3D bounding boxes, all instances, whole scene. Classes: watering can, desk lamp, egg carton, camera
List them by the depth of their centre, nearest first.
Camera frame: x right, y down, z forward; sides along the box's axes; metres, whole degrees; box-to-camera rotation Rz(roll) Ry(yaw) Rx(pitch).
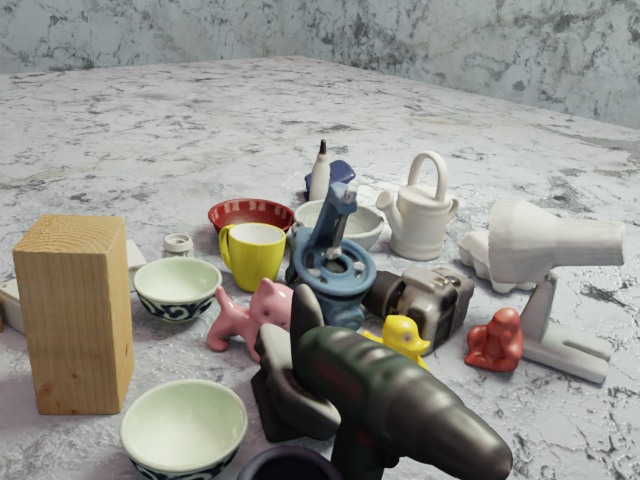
[{"bbox_3d":[0.325,0.057,0.802,0.202,0.214,0.118,18,28,24],"label":"desk lamp"},{"bbox_3d":[0.138,0.081,0.846,0.136,0.101,0.143,23,30,32],"label":"camera"},{"bbox_3d":[0.320,0.034,1.018,0.107,0.069,0.150,-5,28,-22],"label":"egg carton"},{"bbox_3d":[0.185,-0.066,1.054,0.100,0.194,0.173,24,31,34],"label":"watering can"}]

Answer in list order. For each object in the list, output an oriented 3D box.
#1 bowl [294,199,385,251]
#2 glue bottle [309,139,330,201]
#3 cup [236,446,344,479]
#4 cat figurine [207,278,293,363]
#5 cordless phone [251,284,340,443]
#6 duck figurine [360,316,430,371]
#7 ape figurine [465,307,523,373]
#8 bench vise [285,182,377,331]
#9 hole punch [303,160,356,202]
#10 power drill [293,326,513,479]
[{"bbox_3d":[0.032,-0.011,1.045,0.167,0.075,0.167,5,25,-2],"label":"bowl"},{"bbox_3d":[0.000,-0.118,1.149,0.037,0.173,0.078,6,25,1],"label":"glue bottle"},{"bbox_3d":[-0.026,0.246,0.473,0.092,0.095,0.117,2,26,-7],"label":"cup"},{"bbox_3d":[-0.082,0.094,0.753,0.127,0.118,0.067,11,26,12],"label":"cat figurine"},{"bbox_3d":[-0.023,0.116,0.639,0.094,0.185,0.147,-5,27,-21],"label":"cordless phone"},{"bbox_3d":[0.095,0.136,0.739,0.104,0.086,0.078,21,29,29],"label":"duck figurine"},{"bbox_3d":[0.243,0.131,0.772,0.076,0.092,0.077,-6,28,-23],"label":"ape figurine"},{"bbox_3d":[-0.001,0.006,0.835,0.122,0.220,0.206,-18,34,-39],"label":"bench vise"},{"bbox_3d":[0.019,-0.124,1.261,0.101,0.091,0.108,-5,27,-21],"label":"hole punch"},{"bbox_3d":[0.052,0.183,0.487,0.076,0.208,0.228,-12,31,-32],"label":"power drill"}]
